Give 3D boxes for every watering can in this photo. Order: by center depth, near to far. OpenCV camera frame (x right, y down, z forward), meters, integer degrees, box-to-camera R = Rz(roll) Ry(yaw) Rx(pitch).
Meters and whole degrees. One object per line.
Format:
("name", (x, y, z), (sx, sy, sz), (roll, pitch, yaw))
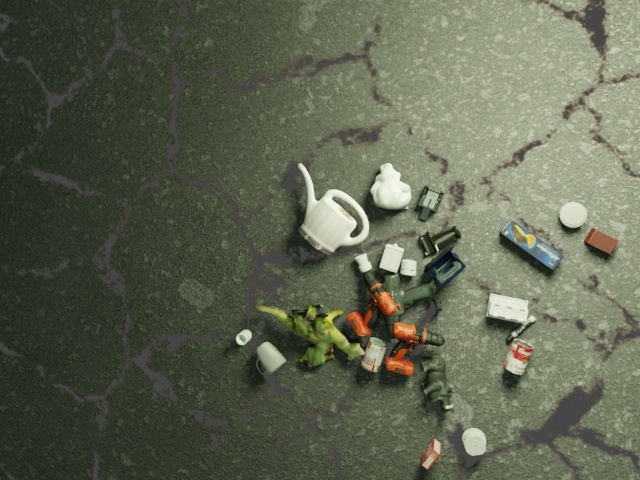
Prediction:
("watering can", (0.006, -0.091, 1.814), (0.349, 0.104, 0.222), (40, 103, 6))

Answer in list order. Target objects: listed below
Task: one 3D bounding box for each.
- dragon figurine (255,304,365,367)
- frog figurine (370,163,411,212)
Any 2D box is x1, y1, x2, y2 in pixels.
("dragon figurine", (-0.037, 0.357, 1.868), (0.410, 0.123, 0.240), (4, 104, 14))
("frog figurine", (0.241, -0.178, 1.751), (0.137, 0.124, 0.157), (7, 110, 31))
